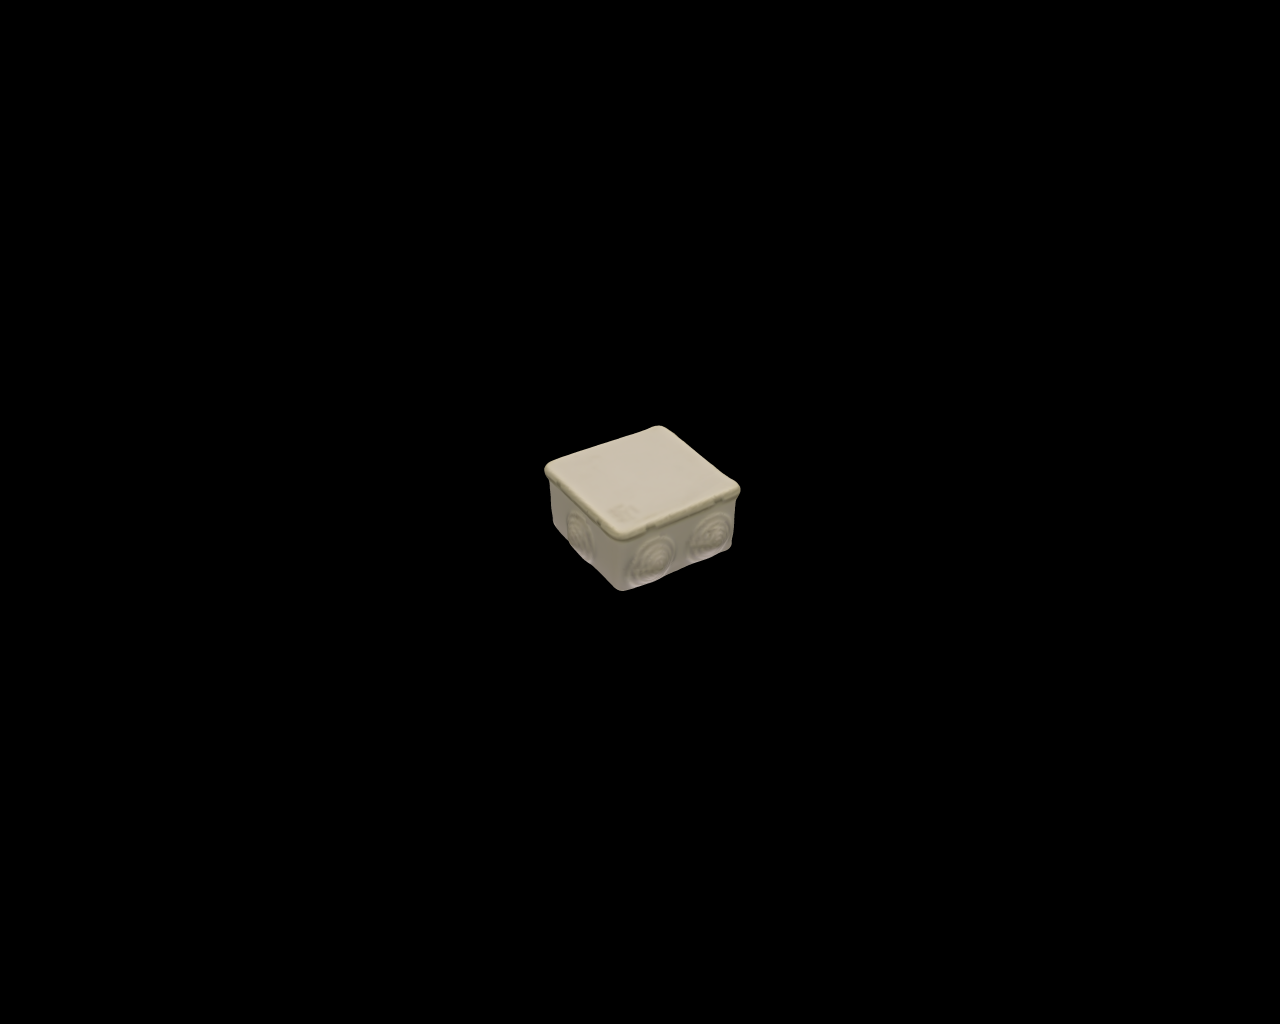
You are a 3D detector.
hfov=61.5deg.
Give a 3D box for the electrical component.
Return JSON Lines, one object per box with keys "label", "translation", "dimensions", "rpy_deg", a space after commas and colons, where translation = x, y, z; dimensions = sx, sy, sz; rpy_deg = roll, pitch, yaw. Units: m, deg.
{"label": "electrical component", "translation": [0.001, -0.003, 0.650], "dimensions": [0.100, 0.048, 0.100], "rpy_deg": [-21, 41, -26]}
